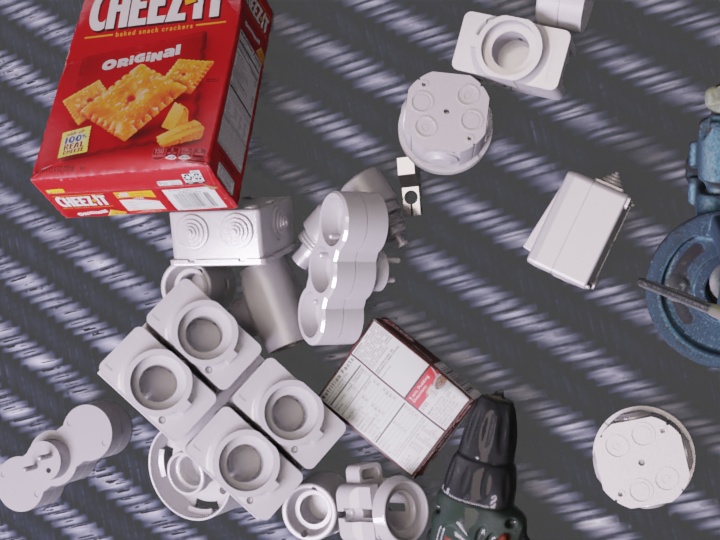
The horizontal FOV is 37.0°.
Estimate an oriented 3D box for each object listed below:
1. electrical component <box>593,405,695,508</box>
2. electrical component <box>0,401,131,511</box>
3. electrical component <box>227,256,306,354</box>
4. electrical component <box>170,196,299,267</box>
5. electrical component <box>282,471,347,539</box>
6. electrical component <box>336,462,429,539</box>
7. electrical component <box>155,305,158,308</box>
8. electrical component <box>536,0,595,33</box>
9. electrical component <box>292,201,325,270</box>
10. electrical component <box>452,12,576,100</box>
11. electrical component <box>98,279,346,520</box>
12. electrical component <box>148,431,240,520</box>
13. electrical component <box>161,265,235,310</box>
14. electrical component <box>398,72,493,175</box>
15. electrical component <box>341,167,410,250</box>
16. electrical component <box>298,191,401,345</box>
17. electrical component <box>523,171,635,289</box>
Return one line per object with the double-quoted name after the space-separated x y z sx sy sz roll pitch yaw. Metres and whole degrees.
0.225 0.150 0.855 0.080 0.051 0.080 0 88 17 "electrical component"
-0.284 0.174 0.998 0.138 0.074 0.052 -37 79 13 "electrical component"
-0.089 0.037 0.957 0.079 0.044 0.077 -23 82 16 "electrical component"
-0.109 -0.035 0.938 0.100 0.100 0.048 -1 101 17 "electrical component"
-0.037 0.206 0.935 0.055 0.047 0.055 0 88 17 "electrical component"
0.020 0.201 0.902 0.057 0.058 0.078 -11 83 48 "electrical component"
-0.177 0.070 0.986 0.044 0.044 0.065 25 100 16 "electrical component"
0.197 -0.261 0.874 0.074 0.052 0.138 16 92 17 "electrical component"
-0.033 -0.028 0.943 0.043 0.043 0.062 46 102 13 "electrical component"
0.128 -0.178 0.891 0.089 0.056 0.050 16 93 17 "electrical component"
-0.115 0.109 0.904 0.186 0.060 0.105 43 75 -2 "electrical component"
-0.139 0.173 0.971 0.099 0.064 0.099 5 101 27 "electrical component"
-0.148 0.015 0.973 0.055 0.047 0.055 0 91 17 "electrical component"
0.072 -0.124 0.901 0.080 0.051 0.080 -1 78 3 "electrical component"
0.016 -0.052 0.930 0.040 0.040 0.078 -36 79 13 "electrical component"
0.000 0.000 0.907 0.052 0.074 0.138 49 131 51 "electrical component"
0.178 -0.039 0.869 0.061 0.062 0.096 26 96 16 "electrical component"
